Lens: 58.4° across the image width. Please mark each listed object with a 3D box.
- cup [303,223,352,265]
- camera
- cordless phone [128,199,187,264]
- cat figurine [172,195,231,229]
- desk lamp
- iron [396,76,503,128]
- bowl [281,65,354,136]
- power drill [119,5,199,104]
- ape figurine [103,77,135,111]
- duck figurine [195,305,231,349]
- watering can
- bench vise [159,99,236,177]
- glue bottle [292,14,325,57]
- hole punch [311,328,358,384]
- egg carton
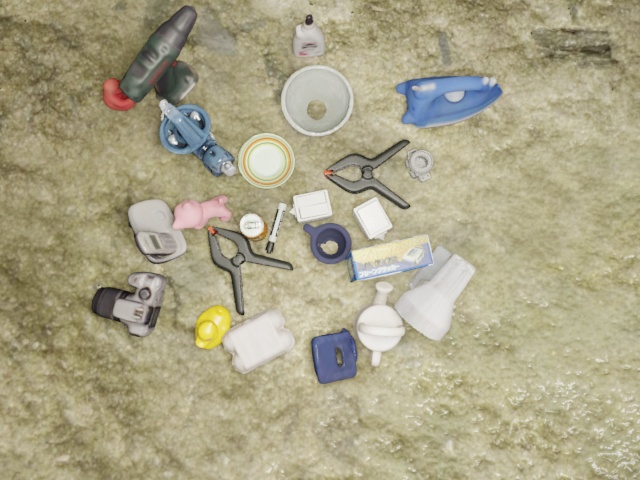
[{"bbox_3d":[0.012,0.005,1.291,0.117,0.095,0.092,33,85,2],"label":"cup"},{"bbox_3d":[-0.427,0.133,1.267,0.137,0.101,0.143,14,85,0],"label":"camera"},{"bbox_3d":[-0.367,-0.023,1.241,0.094,0.185,0.147,-29,86,-3],"label":"cordless phone"},{"bbox_3d":[-0.269,-0.065,1.280,0.128,0.117,0.067,-20,85,-3],"label":"cat figurine"},{"bbox_3d":[0.250,0.106,1.227,0.118,0.213,0.203,36,85,3],"label":"desk lamp"},{"bbox_3d":[0.311,-0.340,1.306,0.258,0.141,0.119,-10,85,-2],"label":"iron"},{"bbox_3d":[-0.006,-0.315,1.331,0.167,0.074,0.167,0,85,-1],"label":"bowl"},{"bbox_3d":[-0.337,-0.388,1.264,0.075,0.208,0.230,39,85,3],"label":"power drill"},{"bbox_3d":[-0.467,-0.340,1.315,0.076,0.092,0.078,-19,85,-3],"label":"ape figurine"},{"bbox_3d":[-0.243,0.195,1.273,0.077,0.086,0.104,29,85,2],"label":"duck figurine"},{"bbox_3d":[0.126,0.180,1.227,0.101,0.194,0.173,-16,85,-2],"label":"watering can"},{"bbox_3d":[-0.264,-0.232,1.245,0.207,0.219,0.121,24,85,1],"label":"bench vise"},{"bbox_3d":[-0.025,-0.465,1.295,0.078,0.173,0.037,-9,85,-2],"label":"glue bottle"},{"bbox_3d":[0.033,0.257,1.270,0.101,0.091,0.109,-9,85,-2],"label":"hole punch"},{"bbox_3d":[-0.138,0.224,1.281,0.150,0.069,0.107,-29,86,-4],"label":"egg carton"}]
